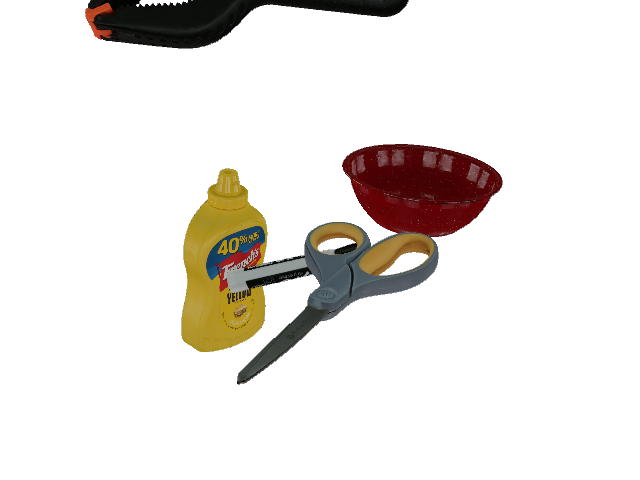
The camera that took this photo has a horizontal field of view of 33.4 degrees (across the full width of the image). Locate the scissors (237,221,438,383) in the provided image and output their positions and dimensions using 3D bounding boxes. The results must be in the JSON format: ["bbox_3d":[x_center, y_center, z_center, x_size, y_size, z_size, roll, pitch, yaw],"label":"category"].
[{"bbox_3d":[-0.007,0.029,0.658,0.096,0.016,0.201,24,34,38],"label":"scissors"}]

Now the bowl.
[{"bbox_3d":[0.100,-0.046,1.080,0.162,0.055,0.162,4,24,-2],"label":"bowl"}]

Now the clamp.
[{"bbox_3d":[-0.055,-0.181,0.724,0.210,0.165,0.036,-31,-18,-7],"label":"clamp"}]

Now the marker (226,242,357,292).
[{"bbox_3d":[-0.017,0.022,0.877,0.121,0.020,0.020,-13,-2,11],"label":"marker"}]

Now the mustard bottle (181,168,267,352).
[{"bbox_3d":[-0.098,0.016,1.106,0.096,0.192,0.058,-20,35,-39],"label":"mustard bottle"}]
